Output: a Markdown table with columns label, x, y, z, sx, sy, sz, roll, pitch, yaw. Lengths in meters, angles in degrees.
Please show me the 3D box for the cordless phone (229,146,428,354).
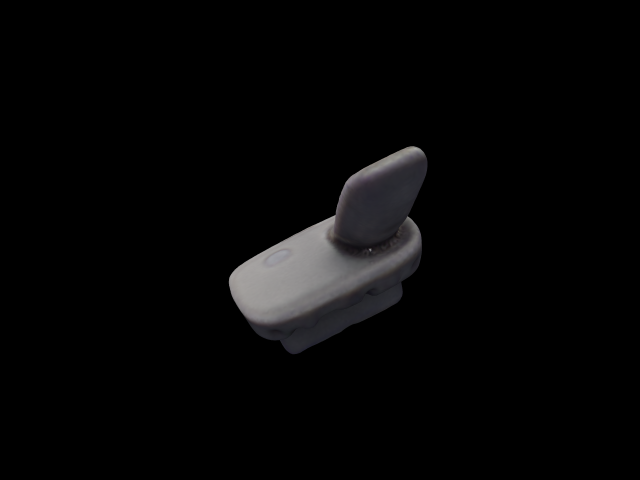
| label | x | y | z | sx | sy | sz | roll | pitch | yaw |
| --- | --- | --- | --- | --- | --- | --- | --- | --- | --- |
| cordless phone | 0.004 | 0.001 | 0.400 | 0.148 | 0.185 | 0.094 | -30 | 70 | -11 |
